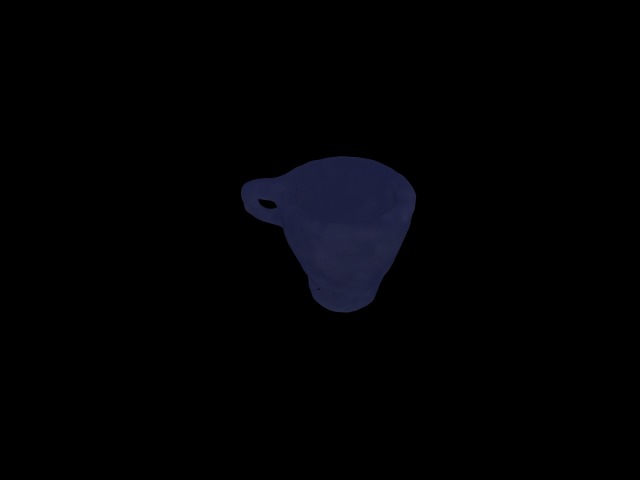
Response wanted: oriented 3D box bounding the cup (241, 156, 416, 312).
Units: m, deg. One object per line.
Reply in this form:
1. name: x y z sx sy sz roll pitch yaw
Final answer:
1. cup: 0.004 0.001 0.400 0.117 0.095 0.092 7 39 9
